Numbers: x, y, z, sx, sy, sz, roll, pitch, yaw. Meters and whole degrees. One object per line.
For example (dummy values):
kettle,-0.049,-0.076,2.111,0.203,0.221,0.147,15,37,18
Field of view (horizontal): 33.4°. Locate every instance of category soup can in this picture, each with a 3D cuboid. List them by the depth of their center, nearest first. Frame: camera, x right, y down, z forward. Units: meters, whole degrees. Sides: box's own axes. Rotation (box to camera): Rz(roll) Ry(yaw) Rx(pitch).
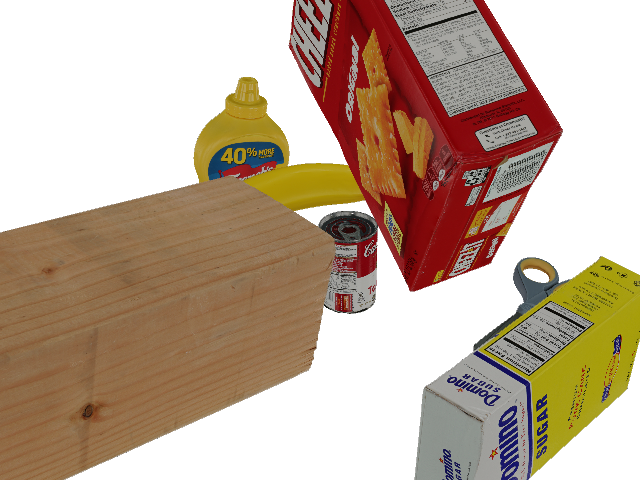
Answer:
soup can,0.032,0.026,1.242,0.068,0.102,0.068,-1,31,0

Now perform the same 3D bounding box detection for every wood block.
wood block,-0.099,0.042,0.540,0.090,0.091,0.205,32,34,34

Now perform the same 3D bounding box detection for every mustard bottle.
mustard bottle,-0.080,-0.072,1.076,0.096,0.192,0.058,-4,29,-21

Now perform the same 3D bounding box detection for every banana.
banana,-0.040,-0.023,0.857,0.197,0.069,0.037,-32,-9,-27

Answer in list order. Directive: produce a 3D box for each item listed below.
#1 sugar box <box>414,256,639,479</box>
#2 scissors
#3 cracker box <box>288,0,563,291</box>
sugar box,0.128,0.088,0.630,0.048,0.093,0.175,28,43,33
scissors,0.180,0.054,0.974,0.201,0.016,0.096,-9,37,-38
cracker box,0.051,-0.098,0.672,0.072,0.214,0.164,-19,-23,-15
